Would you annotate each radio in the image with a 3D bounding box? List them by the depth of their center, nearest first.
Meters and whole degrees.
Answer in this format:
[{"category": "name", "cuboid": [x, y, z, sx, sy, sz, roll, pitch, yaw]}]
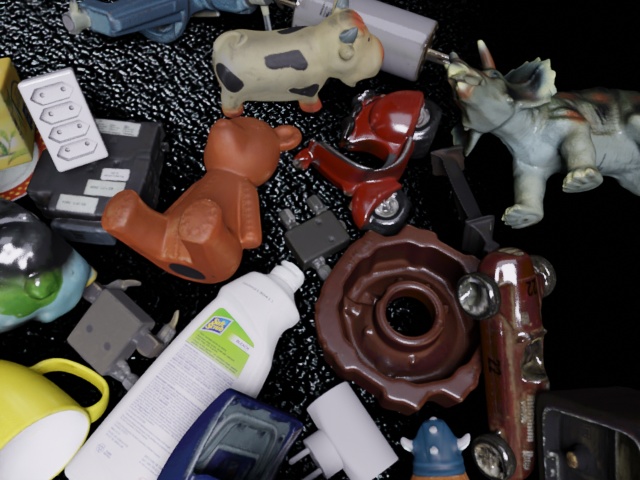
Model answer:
[{"category": "radio", "cuboid": [0.212, 0.219, 0.362, 0.073, 0.131, 0.229, -1, 88, -8]}]

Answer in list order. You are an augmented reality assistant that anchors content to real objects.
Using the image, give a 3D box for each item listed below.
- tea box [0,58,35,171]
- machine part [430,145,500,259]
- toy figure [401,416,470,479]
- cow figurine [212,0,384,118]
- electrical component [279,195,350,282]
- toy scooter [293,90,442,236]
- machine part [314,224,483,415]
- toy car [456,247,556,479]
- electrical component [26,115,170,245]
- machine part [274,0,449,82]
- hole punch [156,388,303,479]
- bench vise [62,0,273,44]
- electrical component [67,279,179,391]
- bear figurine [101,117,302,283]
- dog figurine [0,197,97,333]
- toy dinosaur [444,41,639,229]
[{"category": "tea box", "cuboid": [-0.331, -0.115, 0.506, 0.098, 0.068, 0.170, -23, 33, -16]}, {"category": "machine part", "cuboid": [0.153, -0.032, 0.558, 0.039, 0.084, 0.139, -21, 67, 12]}, {"category": "toy figure", "cuboid": [0.095, 0.224, 0.431, 0.064, 0.057, 0.154, 9, 57, -7]}, {"category": "cow figurine", "cuboid": [-0.024, -0.208, 0.610, 0.195, 0.127, 0.085, -4, 66, -4]}, {"category": "electrical component", "cuboid": [-0.001, -0.002, 0.562, 0.063, 0.021, 0.094, -27, 67, -18]}, {"category": "toy scooter", "cuboid": [0.050, -0.100, 0.589, 0.135, 0.075, 0.184, 21, 67, 6]}, {"category": "machine part", "cuboid": [0.083, 0.074, 0.510, 0.179, 0.056, 0.179, 1, 63, -2]}, {"category": "toy car", "cuboid": [0.166, 0.107, 0.449, 0.089, 0.053, 0.202, -9, 95, -37]}, {"category": "electrical component", "cuboid": [-0.228, -0.062, 0.558, 0.115, 0.058, 0.134, 7, 62, 2]}, {"category": "machine part", "cuboid": [0.055, -0.261, 0.670, 0.243, 0.079, 0.079, 23, 63, 7]}, {"category": "hole punch", "cuboid": [-0.060, 0.180, 0.393, 0.116, 0.142, 0.092, -36, 52, 5]}, {"category": "bench vise", "cuboid": [-0.179, -0.281, 0.630, 0.224, 0.128, 0.240, 29, 46, 19]}, {"category": "electrical component", "cuboid": [-0.181, 0.081, 0.496, 0.102, 0.045, 0.078, 32, 93, 15]}, {"category": "bear figurine", "cuboid": [-0.100, -0.061, 0.528, 0.120, 0.131, 0.196, 11, 67, 20]}, {"category": "dog figurine", "cuboid": [-0.323, 0.067, 0.450, 0.192, 0.108, 0.219, 20, 64, 31]}, {"category": "toy dinosaur", "cuboid": [0.312, -0.116, 0.598, 0.405, 0.131, 0.192, 3, 62, -9]}]
